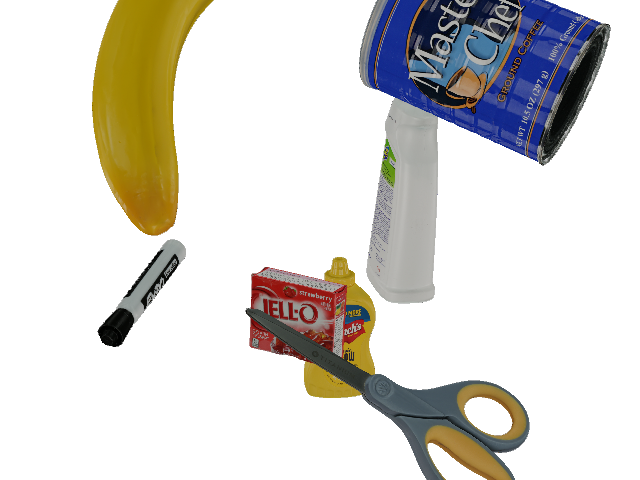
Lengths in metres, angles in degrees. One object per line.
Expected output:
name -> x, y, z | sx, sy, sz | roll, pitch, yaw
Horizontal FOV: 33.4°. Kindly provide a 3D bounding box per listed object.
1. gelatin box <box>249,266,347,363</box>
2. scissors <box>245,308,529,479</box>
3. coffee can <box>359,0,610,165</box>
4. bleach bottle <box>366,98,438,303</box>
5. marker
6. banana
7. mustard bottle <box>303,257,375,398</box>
gelatin box -> -0.022, 0.070, 0.977 | 0.089, 0.073, 0.030 | 12, 20, 25
scissors -> 0.053, 0.088, 0.673 | 0.096, 0.202, 0.016 | -40, -9, -36
coffee can -> 0.112, -0.127, 0.736 | 0.140, 0.103, 0.102 | 27, 9, 17
bleach bottle -> 0.101, -0.061, 1.222 | 0.068, 0.251, 0.103 | -2, 23, -16
marker -> -0.127, 0.037, 0.766 | 0.020, 0.020, 0.121 | 0, 30, 18
banana -> -0.070, -0.092, 0.508 | 0.070, 0.197, 0.037 | 15, -31, 9
mustard bottle -> 0.026, 0.114, 1.430 | 0.096, 0.192, 0.058 | -2, 19, -6
